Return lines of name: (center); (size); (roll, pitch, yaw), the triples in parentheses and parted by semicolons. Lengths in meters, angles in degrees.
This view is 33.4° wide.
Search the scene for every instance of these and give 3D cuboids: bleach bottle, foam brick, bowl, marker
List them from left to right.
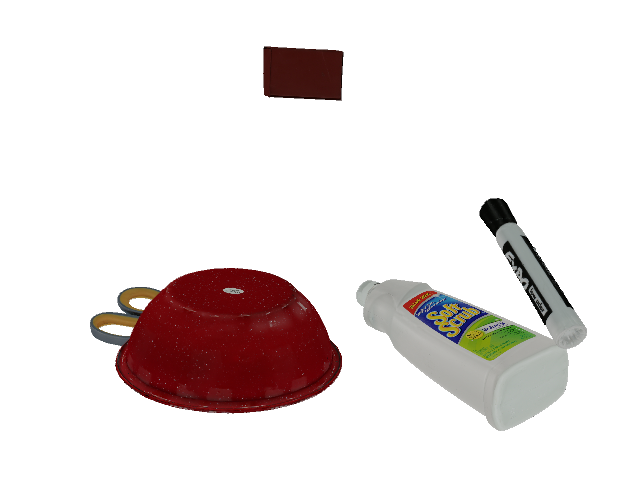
bowl: (-0.063, 0.061, 0.754); (0.162, 0.055, 0.162); (2, 19, -1)
foam brick: (-0.019, -0.174, 1.110); (0.078, 0.051, 0.053); (1, 11, -10)
bleach bottle: (0.118, 0.095, 1.051); (0.102, 0.068, 0.251); (-21, 29, -32)
marker: (0.124, 0.015, 0.635); (0.020, 0.020, 0.121); (0, 40, -20)

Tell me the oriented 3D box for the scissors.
scissors: (-0.121, 0.079, 1.040); (0.201, 0.016, 0.096); (3, 32, -3)
